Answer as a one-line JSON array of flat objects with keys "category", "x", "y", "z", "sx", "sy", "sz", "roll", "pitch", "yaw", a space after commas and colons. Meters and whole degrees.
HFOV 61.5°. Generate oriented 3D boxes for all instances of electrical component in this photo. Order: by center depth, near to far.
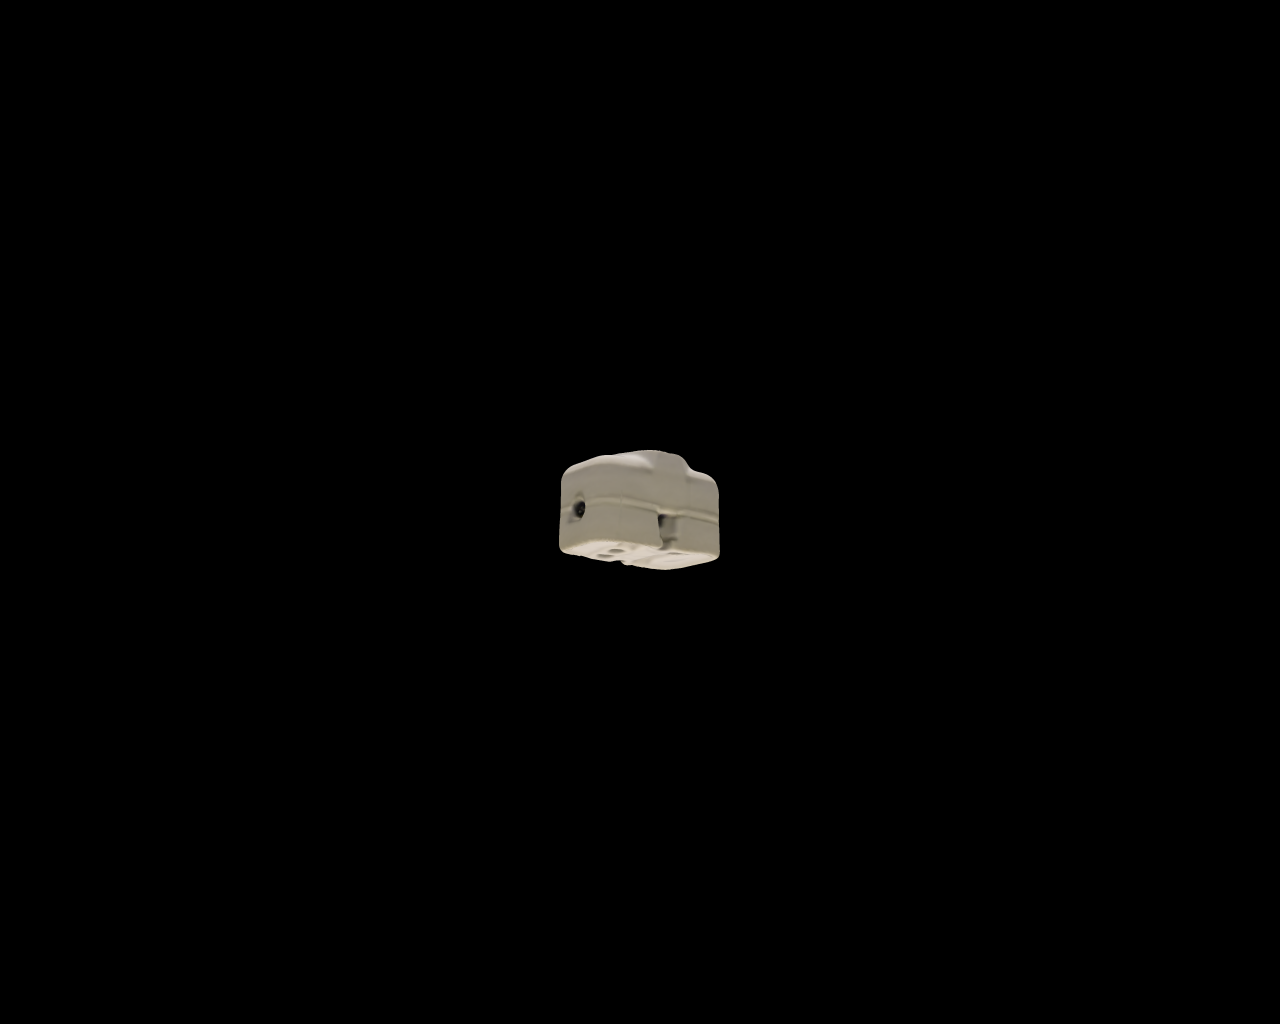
[{"category": "electrical component", "x": 0.001, "y": -0.003, "z": 0.650, "sx": 0.095, "sy": 0.059, "sz": 0.053, "roll": 11, "pitch": -17, "yaw": -37}]
